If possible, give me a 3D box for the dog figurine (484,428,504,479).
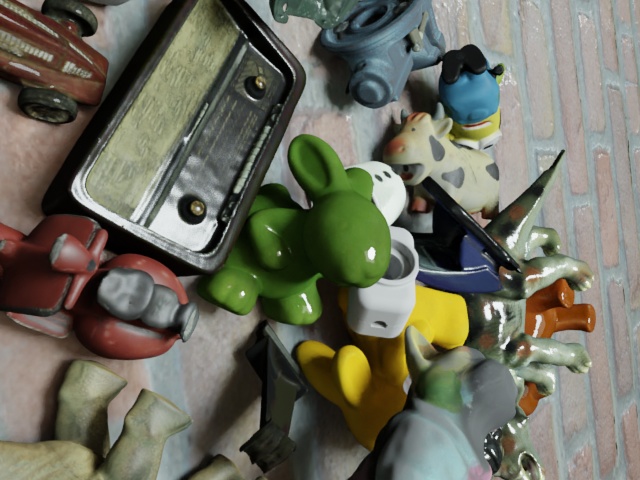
[{"bbox_3d":[0.097,0.259,0.544,0.121,0.172,0.190,74,20,-70],"label":"dog figurine"}]

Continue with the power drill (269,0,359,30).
[{"bbox_3d":[-0.072,-0.257,0.436,0.232,0.207,0.086,-18,141,-51],"label":"power drill"}]

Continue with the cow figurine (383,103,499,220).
[{"bbox_3d":[0.158,-0.094,0.683,0.195,0.086,0.127,7,87,-40],"label":"cow figurine"}]

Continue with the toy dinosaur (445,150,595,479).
[{"bbox_3d":[0.221,0.079,0.668,0.192,0.131,0.404,5,77,-11],"label":"toy dinosaur"}]

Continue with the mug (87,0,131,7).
[{"bbox_3d":[-0.169,-0.222,0.381,0.107,0.110,0.081,18,67,-55],"label":"mug"}]

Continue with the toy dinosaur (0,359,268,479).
[{"bbox_3d":[-0.164,0.183,0.337,0.470,0.105,0.198,49,56,-30],"label":"toy dinosaur"}]

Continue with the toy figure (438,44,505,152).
[{"bbox_3d":[0.199,-0.182,0.699,0.089,0.082,0.180,-67,151,-15],"label":"toy figure"}]

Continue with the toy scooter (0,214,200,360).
[{"bbox_3d":[-0.147,0.030,0.349,0.183,0.135,0.075,33,62,-37],"label":"toy scooter"}]

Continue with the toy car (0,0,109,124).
[{"bbox_3d":[-0.234,-0.146,0.345,0.202,0.053,0.089,19,70,-39],"label":"toy car"}]

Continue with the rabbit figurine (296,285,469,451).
[{"bbox_3d":[0.065,0.130,0.548,0.162,0.122,0.173,17,75,-36],"label":"rabbit figurine"}]

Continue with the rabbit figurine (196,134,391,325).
[{"bbox_3d":[-0.001,-0.001,0.463,0.121,0.170,0.159,30,66,-36],"label":"rabbit figurine"}]

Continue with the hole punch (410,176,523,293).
[{"bbox_3d":[0.140,0.007,0.589,0.115,0.142,0.092,36,102,-19],"label":"hole punch"}]

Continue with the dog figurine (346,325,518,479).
[{"bbox_3d":[0.074,0.181,0.448,0.108,0.191,0.219,44,35,-21],"label":"dog figurine"}]

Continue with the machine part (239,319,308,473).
[{"bbox_3d":[-0.039,0.133,0.465,0.139,0.039,0.084,-89,158,-67],"label":"machine part"}]

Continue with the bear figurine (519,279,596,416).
[{"bbox_3d":[0.307,0.166,0.768,0.120,0.132,0.196,39,55,-30],"label":"bear figurine"}]

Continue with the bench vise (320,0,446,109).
[{"bbox_3d":[0.066,-0.273,0.588,0.223,0.129,0.240,-57,132,-24],"label":"bench vise"}]

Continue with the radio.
[{"bbox_3d":[-0.105,-0.089,0.442,0.131,0.073,0.229,38,62,-33],"label":"radio"}]
